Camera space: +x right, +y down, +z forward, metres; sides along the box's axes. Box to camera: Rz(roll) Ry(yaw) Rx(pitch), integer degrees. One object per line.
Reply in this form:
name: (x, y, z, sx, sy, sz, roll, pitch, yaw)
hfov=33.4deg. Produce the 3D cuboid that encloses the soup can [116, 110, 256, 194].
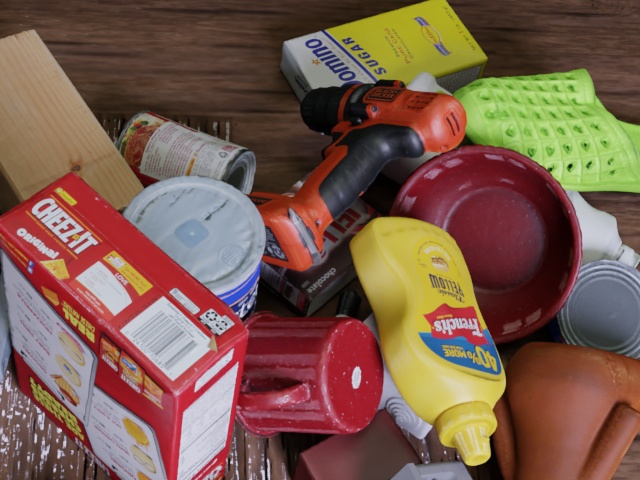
soup can: (-0.113, -0.062, 0.900, 0.102, 0.068, 0.068, 21, 55, 16)

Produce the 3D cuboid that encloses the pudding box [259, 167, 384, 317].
pudding box: (-0.006, 0.001, 0.895, 0.090, 0.039, 0.113, 38, 59, 20)

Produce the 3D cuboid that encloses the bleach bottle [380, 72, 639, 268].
bleach bottle: (0.168, -0.046, 0.940, 0.251, 0.068, 0.102, 33, 54, 11)

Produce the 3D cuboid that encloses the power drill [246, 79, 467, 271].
power drill: (0.001, -0.062, 0.856, 0.187, 0.057, 0.185, -44, 31, -23)

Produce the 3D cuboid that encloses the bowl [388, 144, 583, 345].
bowl: (0.136, 0.002, 0.872, 0.162, 0.162, 0.055, 34, 17, 16)

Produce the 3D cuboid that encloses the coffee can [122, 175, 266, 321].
coffee can: (-0.097, 0.034, 0.797, 0.102, 0.140, 0.103, 4, 55, -5)

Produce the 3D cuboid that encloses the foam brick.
foam brick: (0.026, 0.169, 0.774, 0.078, 0.053, 0.051, -24, 62, -23)

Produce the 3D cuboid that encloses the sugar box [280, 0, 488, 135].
sugar box: (0.061, -0.169, 1.020, 0.176, 0.048, 0.093, -19, 60, -21)

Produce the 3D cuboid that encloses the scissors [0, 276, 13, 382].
scissors: (-0.232, 0.092, 0.777, 0.016, 0.096, 0.201, 6, 64, -4)

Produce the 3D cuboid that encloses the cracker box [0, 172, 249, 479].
cracker box: (-0.132, 0.081, 0.715, 0.164, 0.214, 0.072, 39, 57, 18)

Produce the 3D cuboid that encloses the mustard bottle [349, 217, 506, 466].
mustard bottle: (0.085, 0.074, 0.768, 0.096, 0.058, 0.191, 19, 41, -36)

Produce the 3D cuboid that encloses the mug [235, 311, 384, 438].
mug: (-0.014, 0.098, 0.752, 0.082, 0.093, 0.117, -4, 4, 35)

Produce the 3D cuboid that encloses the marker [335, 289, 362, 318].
marker: (0.011, 0.090, 0.848, 0.020, 0.020, 0.121, 16, 54, 3)

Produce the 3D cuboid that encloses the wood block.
wood block: (-0.228, -0.065, 0.881, 0.090, 0.090, 0.206, -25, 62, -24)

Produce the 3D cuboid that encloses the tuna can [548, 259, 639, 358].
tuna can: (0.229, 0.060, 0.868, 0.086, 0.034, 0.086, 1, 83, -6)
